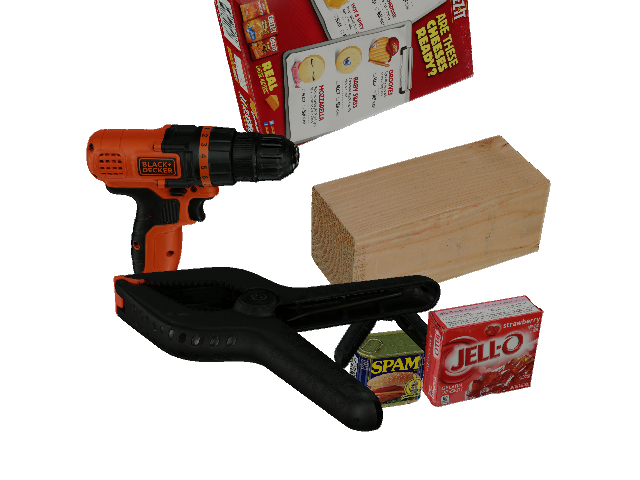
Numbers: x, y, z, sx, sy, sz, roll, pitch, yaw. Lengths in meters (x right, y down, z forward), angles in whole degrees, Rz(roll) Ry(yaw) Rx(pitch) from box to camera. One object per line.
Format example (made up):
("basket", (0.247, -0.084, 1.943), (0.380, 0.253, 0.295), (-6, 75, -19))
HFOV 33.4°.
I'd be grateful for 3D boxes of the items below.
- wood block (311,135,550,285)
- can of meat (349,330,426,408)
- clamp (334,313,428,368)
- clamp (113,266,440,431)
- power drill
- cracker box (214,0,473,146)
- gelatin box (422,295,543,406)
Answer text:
("wood block", (0.102, -0.019, 1.018), (0.205, 0.090, 0.091), (-16, 42, -20))
("can of meat", (0.087, 0.170, 1.404), (0.102, 0.084, 0.057), (-4, 25, -20))
("clamp", (0.082, 0.076, 1.194), (0.120, 0.171, 0.039), (7, -42, 1))
("clamp", (-0.031, 0.048, 0.683), (0.210, 0.036, 0.164), (12, 27, 22))
("power drill", (-0.109, -0.014, 0.954), (0.184, 0.188, 0.057), (2, 26, 6))
("cracker box", (0.021, -0.189, 0.937), (0.213, 0.164, 0.072), (-24, 41, -13))
("gelatin box", (0.126, 0.087, 0.836), (0.089, 0.073, 0.030), (-8, 30, -20))
